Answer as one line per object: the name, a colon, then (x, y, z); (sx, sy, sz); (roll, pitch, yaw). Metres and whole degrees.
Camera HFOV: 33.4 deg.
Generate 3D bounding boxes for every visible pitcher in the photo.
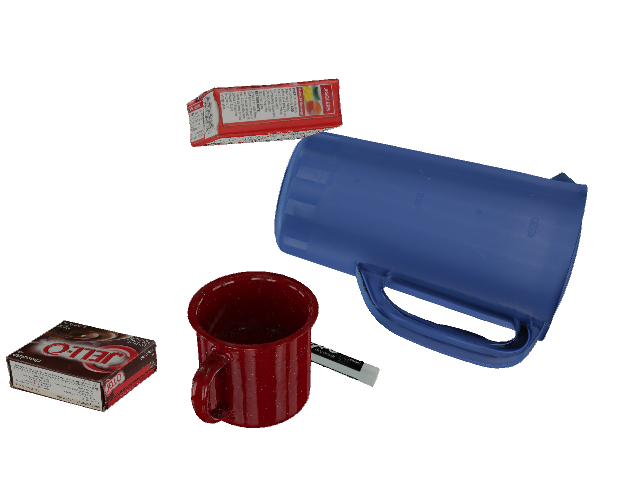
pitcher: (0.087, -0.003, 0.881); (0.243, 0.145, 0.149); (15, 17, 9)

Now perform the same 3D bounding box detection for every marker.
marker: (-0.002, 0.110, 1.028); (0.121, 0.020, 0.020); (21, 4, 11)

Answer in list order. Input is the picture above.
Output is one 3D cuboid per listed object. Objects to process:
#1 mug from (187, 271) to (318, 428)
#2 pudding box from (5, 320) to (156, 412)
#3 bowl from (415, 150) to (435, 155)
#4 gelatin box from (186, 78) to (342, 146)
mug: (-0.053, 0.087, 0.768); (0.093, 0.081, 0.117); (16, 36, 23)
pudding box: (-0.227, 0.118, 1.021); (0.114, 0.039, 0.089); (8, 21, 24)
bowl: (0.089, -0.049, 1.190); (0.162, 0.055, 0.162); (3, 25, -2)
gelatin box: (-0.035, -0.075, 0.628); (0.073, 0.030, 0.089); (-7, 3, -16)
